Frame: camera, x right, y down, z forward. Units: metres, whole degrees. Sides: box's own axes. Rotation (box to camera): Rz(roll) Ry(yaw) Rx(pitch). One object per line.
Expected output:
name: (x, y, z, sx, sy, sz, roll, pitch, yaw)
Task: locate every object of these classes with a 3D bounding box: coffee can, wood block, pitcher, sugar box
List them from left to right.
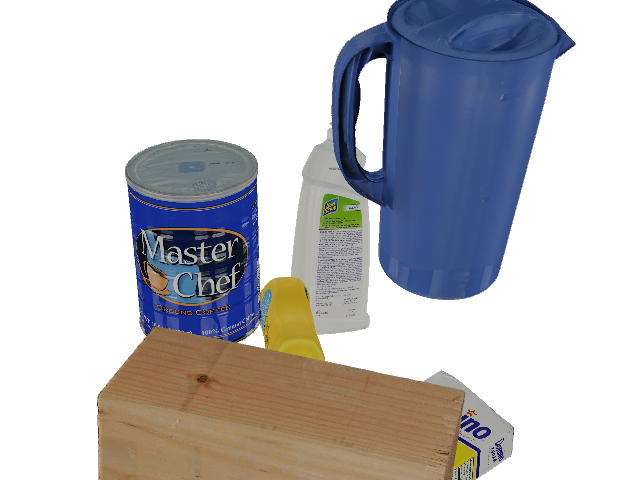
coffee can: (-0.100, 0.003, 0.857, 0.103, 0.140, 0.103, 0, 29, 0)
wood block: (-0.023, 0.129, 0.658, 0.206, 0.090, 0.090, 11, 27, 12)
sugar box: (0.069, 0.185, 0.904, 0.176, 0.048, 0.093, -29, 46, -25)
pitcher: (0.100, -0.073, 0.871, 0.149, 0.243, 0.144, 22, 40, 24)

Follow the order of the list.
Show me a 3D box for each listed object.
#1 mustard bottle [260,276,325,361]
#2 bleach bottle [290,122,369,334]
mustard bottle: (-0.034, 0.093, 1.099, 0.058, 0.096, 0.191, -2, 27, -7)
bleach bottle: (0.020, -0.016, 1.275, 0.102, 0.251, 0.068, -4, 20, -29)
